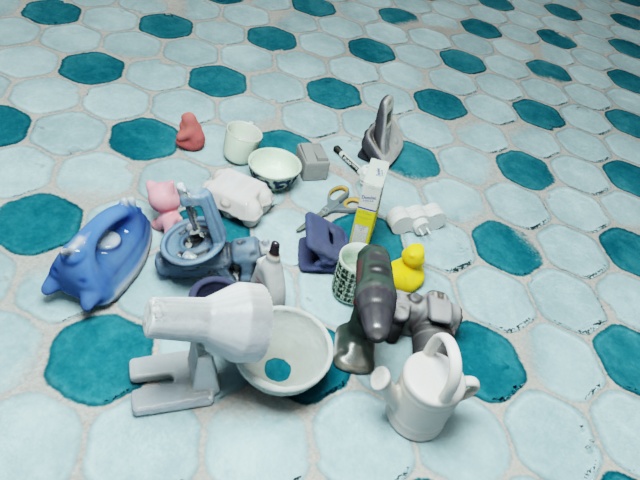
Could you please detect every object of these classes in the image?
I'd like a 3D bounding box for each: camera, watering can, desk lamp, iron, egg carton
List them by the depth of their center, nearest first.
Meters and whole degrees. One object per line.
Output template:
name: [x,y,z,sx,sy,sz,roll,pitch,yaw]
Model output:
desk lamp: [-0.180,0.157,0.852,0.204,0.213,0.117,-5,46,-19]
watering can: [0.166,0.224,0.886,0.173,0.194,0.100,-15,50,-27]
iron: [-0.377,-0.002,1.020,0.118,0.141,0.258,20,43,7]
camera: [0.186,0.161,1.024,0.143,0.101,0.137,11,43,-3]
egg carton: [-0.178,-0.091,1.217,0.150,0.069,0.107,23,44,10]

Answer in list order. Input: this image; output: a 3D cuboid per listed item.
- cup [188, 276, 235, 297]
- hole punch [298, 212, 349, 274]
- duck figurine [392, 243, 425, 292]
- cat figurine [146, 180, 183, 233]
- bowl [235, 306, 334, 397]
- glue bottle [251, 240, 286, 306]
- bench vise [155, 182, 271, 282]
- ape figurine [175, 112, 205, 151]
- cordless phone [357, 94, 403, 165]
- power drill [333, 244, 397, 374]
cup: [-0.173,0.133,0.966,0.092,0.095,0.117,-6,46,-20]
hole punch: [0.011,0.004,1.150,0.101,0.091,0.108,5,44,-9]
duck figurine: [0.180,0.049,1.151,0.077,0.086,0.105,27,45,14]
cat figurine: [-0.295,-0.060,1.119,0.067,0.118,0.127,-16,51,-28]
bowl: [-0.064,0.194,0.945,0.167,0.075,0.167,7,43,-7]
glue bottle: [-0.088,0.063,1.003,0.037,0.173,0.078,-25,55,-34]
bench vise: [-0.189,-0.017,1.026,0.208,0.220,0.121,-9,47,-22]
ape figurine: [-0.306,-0.260,1.342,0.076,0.092,0.078,32,46,19]
cordless phone: [0.169,-0.287,1.424,0.094,0.185,0.148,23,44,10]
power drill: [0.078,0.127,0.953,0.075,0.208,0.229,10,43,-4]
